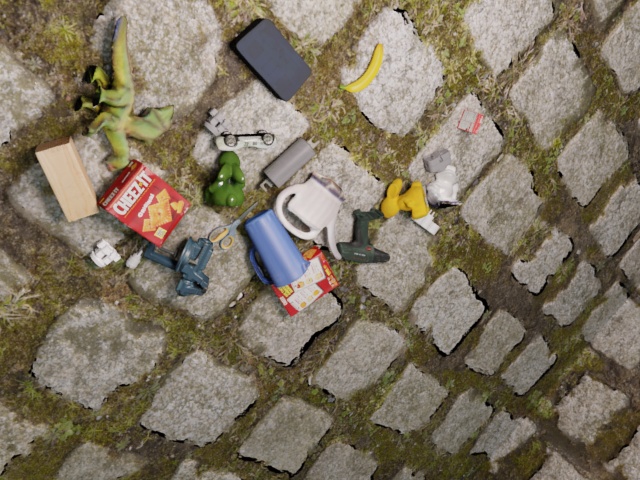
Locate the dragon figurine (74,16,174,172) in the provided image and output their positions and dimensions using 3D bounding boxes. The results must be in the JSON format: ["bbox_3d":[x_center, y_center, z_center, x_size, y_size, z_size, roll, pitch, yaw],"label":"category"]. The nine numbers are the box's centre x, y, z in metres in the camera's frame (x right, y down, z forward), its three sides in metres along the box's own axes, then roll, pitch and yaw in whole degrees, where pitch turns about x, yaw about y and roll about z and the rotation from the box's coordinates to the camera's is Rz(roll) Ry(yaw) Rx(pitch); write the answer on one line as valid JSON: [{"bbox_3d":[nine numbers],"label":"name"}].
[{"bbox_3d":[-0.518,-0.373,1.420,0.241,0.124,0.407,16,106,-48],"label":"dragon figurine"}]

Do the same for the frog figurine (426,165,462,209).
[{"bbox_3d":[0.464,-0.202,1.951,0.137,0.121,0.161,-2,76,-17],"label":"frog figurine"}]

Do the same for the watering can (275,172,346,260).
[{"bbox_3d":[0.005,-0.089,1.761,0.343,0.105,0.224,37,92,-32],"label":"watering can"}]
